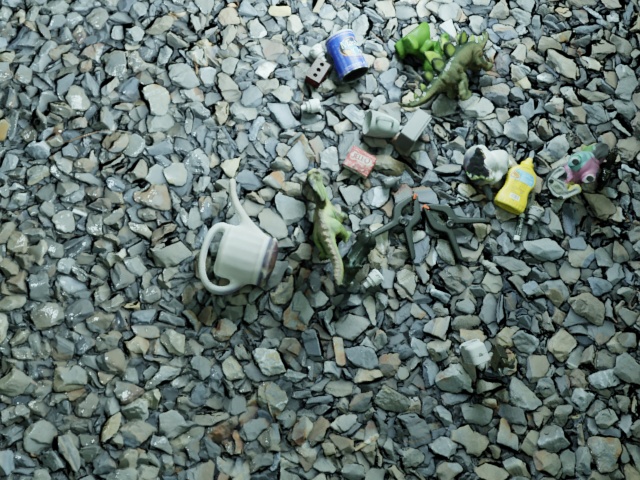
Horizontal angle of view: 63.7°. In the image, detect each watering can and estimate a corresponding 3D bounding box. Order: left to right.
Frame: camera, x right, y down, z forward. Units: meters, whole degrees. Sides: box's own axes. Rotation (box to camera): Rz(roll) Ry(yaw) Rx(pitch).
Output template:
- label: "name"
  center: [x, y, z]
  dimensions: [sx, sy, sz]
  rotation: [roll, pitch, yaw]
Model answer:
- label: "watering can"
  center: [-0.229, 0.001, 1.539]
  dimensions: [0.224, 0.103, 0.351]
  rotation: [16, 79, -4]

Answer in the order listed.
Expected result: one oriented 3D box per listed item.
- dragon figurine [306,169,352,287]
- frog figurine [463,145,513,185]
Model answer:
- label: "dragon figurine"
  center: [0.005, -0.075, 1.486]
  dimensions: [0.122, 0.419, 0.238]
  rotation: [-21, 123, 6]
- label: "frog figurine"
  center: [0.547, -0.250, 1.684]
  dimensions: [0.161, 0.120, 0.138]
  rotation: [-22, 72, -45]
